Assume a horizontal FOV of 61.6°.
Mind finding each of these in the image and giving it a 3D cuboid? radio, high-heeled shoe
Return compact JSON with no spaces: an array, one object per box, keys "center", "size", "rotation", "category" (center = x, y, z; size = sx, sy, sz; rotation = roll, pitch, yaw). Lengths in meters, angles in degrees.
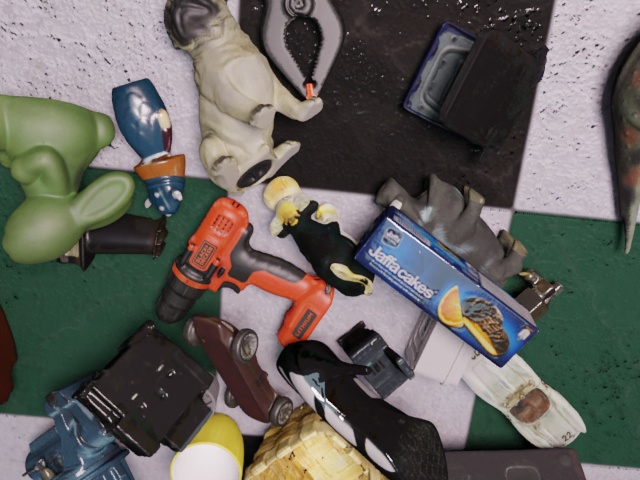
[{"center":[0.224,0.332,0.704],"size":[0.230,0.073,0.131],"rotation":[-2,137,-1],"category":"radio"},{"center":[0.046,0.220,0.632],"size":[0.145,0.086,0.248],"rotation":[-13,112,44],"category":"high-heeled shoe"}]

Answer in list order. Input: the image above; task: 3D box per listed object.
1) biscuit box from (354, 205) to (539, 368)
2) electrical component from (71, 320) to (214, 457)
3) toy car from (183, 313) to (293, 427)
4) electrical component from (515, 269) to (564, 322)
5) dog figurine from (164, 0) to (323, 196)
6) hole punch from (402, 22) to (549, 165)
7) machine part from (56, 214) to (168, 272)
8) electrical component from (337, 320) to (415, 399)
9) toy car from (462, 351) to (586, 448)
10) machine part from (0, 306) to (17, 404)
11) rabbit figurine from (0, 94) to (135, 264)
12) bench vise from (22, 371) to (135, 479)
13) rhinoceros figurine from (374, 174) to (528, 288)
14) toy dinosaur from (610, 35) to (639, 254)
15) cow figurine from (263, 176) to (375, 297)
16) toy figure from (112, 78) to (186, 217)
[{"center":[0.134,0.048,0.582],"size":[0.203,0.059,0.063],"rotation":[37,108,-2],"category":"biscuit box"},{"center":[-0.192,0.178,0.618],"size":[0.134,0.058,0.115],"rotation":[45,57,-11],"category":"electrical component"},{"center":[-0.095,0.155,0.653],"size":[0.089,0.053,0.201],"rotation":[12,137,33],"category":"toy car"},{"center":[0.249,0.080,0.670],"size":[0.102,0.078,0.045],"rotation":[-49,59,16],"category":"electrical component"},{"center":[-0.114,-0.163,0.597],"size":[0.191,0.121,0.172],"rotation":[50,121,14],"category":"dog figurine"},{"center":[0.168,-0.169,0.598],"size":[0.115,0.092,0.142],"rotation":[17,103,-36],"category":"hole punch"},{"center":[-0.256,-0.004,0.655],"size":[0.139,0.039,0.084],"rotation":[0,97,2],"category":"machine part"},{"center":[0.071,0.150,0.655],"size":[0.048,0.119,0.074],"rotation":[-39,105,-5],"category":"electrical component"},{"center":[0.261,0.200,0.703],"size":[0.201,0.056,0.073],"rotation":[42,101,-11],"category":"toy car"},{"center":[-0.424,0.136,0.626],"size":[0.056,0.179,0.179],"rotation":[-10,105,-1],"category":"machine part"},{"center":[-0.290,-0.057,0.594],"size":[0.159,0.121,0.170],"rotation":[3,83,-21],"category":"rabbit figurine"},{"center":[-0.271,0.296,0.682],"size":[0.224,0.129,0.240],"rotation":[-34,84,16],"category":"bench vise"},{"center":[0.152,-0.011,0.639],"size":[0.190,0.073,0.112],"rotation":[39,105,-7],"category":"rhinoceros figurine"},{"center":[0.396,-0.187,0.575],"size":[0.192,0.131,0.404],"rotation":[32,107,4],"category":"toy dinosaur"},{"center":[-0.003,-0.001,0.626],"size":[0.167,0.098,0.068],"rotation":[40,108,-11],"category":"cow figurine"},{"center":[-0.189,-0.104,0.617],"size":[0.058,0.064,0.154],"rotation":[-28,113,-32],"category":"toy figure"}]
